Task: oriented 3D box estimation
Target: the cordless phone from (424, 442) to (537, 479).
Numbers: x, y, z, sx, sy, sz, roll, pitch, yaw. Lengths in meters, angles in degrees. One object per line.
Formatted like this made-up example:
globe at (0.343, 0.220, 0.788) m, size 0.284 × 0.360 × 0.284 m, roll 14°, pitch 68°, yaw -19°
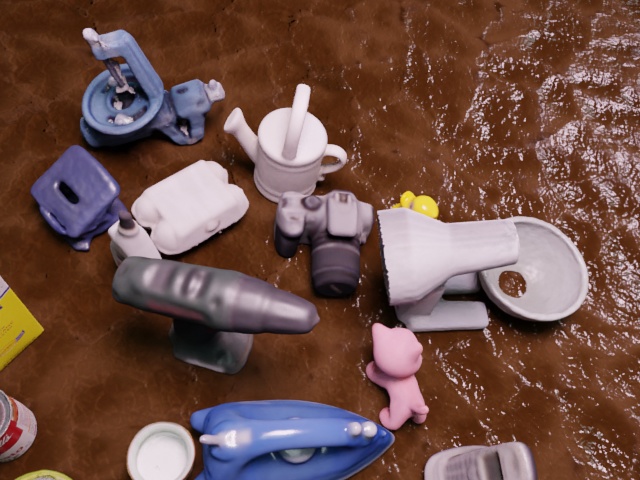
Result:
cordless phone at (0.191, 0.303, 0.643) m, size 0.094 × 0.185 × 0.147 m, roll -3°, pitch 63°, yaw -11°

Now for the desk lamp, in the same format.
desk lamp at (0.156, 0.038, 0.757) m, size 0.203 × 0.213 × 0.118 m, roll -1°, pitch 63°, yaw -10°

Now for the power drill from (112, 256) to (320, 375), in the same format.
power drill at (-0.123, 0.092, 0.682) m, size 0.229 × 0.208 × 0.075 m, roll 16°, pitch 61°, yaw -2°

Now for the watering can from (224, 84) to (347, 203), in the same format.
watering can at (-0.048, -0.141, 0.824) m, size 0.173 × 0.194 × 0.101 m, roll -6°, pitch 64°, yaw -13°

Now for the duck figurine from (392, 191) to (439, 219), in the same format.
duck figurine at (0.153, -0.029, 0.864) m, size 0.078 × 0.086 × 0.104 m, roll -35°, pitch 74°, yaw -24°

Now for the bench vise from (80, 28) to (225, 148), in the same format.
bench vise at (-0.249, -0.226, 0.817) m, size 0.208 × 0.219 × 0.121 m, roll -28°, pitch 71°, yaw -22°

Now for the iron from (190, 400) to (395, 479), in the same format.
iron at (-0.021, 0.232, 0.666) m, size 0.258 × 0.141 × 0.118 m, roll -2°, pitch 63°, yaw -11°

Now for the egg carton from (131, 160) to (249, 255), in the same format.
egg carton at (-0.183, -0.046, 0.821) m, size 0.150 × 0.069 × 0.107 m, roll -35°, pitch 74°, yaw -24°

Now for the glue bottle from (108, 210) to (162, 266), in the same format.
glue bottle at (-0.236, 0.008, 0.725) m, size 0.078 × 0.173 × 0.037 m, roll 36°, pitch 63°, yaw 9°

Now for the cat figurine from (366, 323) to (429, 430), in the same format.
cat figurine at (0.105, 0.169, 0.735) m, size 0.067 × 0.117 × 0.127 m, roll -13°, pitch 66°, yaw -16°

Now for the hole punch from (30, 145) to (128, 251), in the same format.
hole punch at (-0.333, -0.058, 0.788) m, size 0.108 × 0.091 × 0.101 m, roll 43°, pitch 64°, yaw 13°

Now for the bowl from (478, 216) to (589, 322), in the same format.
bowl at (0.305, 0.053, 0.856) m, size 0.167 × 0.074 × 0.167 m, roll 4°, pitch 62°, yaw -8°

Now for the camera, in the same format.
camera at (0.007, 0.003, 0.813) m, size 0.143 × 0.101 × 0.137 m, roll 4°, pitch 62°, yaw -8°
